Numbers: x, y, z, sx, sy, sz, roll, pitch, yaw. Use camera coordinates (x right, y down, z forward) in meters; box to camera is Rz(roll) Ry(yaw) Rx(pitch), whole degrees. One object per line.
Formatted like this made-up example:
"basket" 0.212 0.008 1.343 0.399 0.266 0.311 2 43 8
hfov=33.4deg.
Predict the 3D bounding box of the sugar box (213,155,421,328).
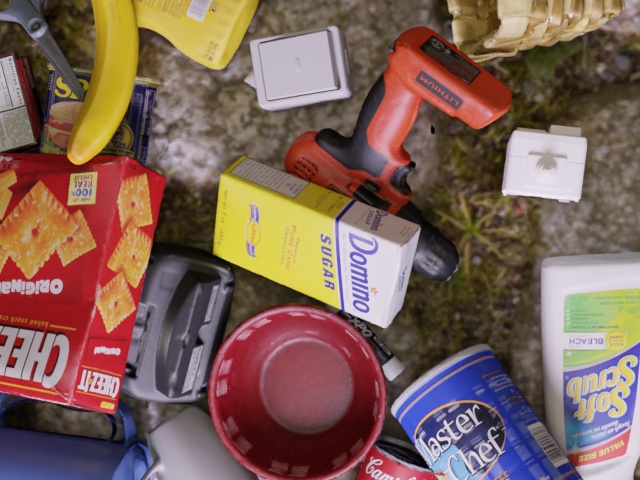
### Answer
"sugar box" -0.006 0.001 0.932 0.176 0.048 0.093 23 129 19

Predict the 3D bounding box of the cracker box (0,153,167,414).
"cracker box" -0.238 0.032 0.938 0.164 0.072 0.213 5 77 29

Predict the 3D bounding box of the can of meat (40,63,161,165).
"can of meat" -0.204 -0.114 0.985 0.102 0.057 0.084 10 96 8

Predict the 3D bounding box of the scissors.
"scissors" -0.248 -0.211 0.974 0.202 0.016 0.096 37 86 27

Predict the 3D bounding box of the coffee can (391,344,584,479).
"coffee can" 0.140 0.174 0.900 0.103 0.102 0.140 -37 68 8

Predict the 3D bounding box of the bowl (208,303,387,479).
"bowl" -0.017 0.136 0.964 0.162 0.055 0.162 0 91 10

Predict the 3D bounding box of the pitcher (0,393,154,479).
"pitcher" -0.282 0.221 0.978 0.243 0.149 0.145 8 135 11

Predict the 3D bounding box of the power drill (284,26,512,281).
"power drill" 0.079 -0.070 0.906 0.184 0.057 0.188 37 126 1

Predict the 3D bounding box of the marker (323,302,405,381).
"marker" 0.031 0.077 0.975 0.020 0.020 0.121 -42 85 8

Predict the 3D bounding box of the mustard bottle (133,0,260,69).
"mustard bottle" -0.154 -0.237 0.971 0.191 0.058 0.096 27 95 6

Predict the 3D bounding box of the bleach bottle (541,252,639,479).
"bleach bottle" 0.246 0.139 0.924 0.102 0.068 0.251 -3 94 8

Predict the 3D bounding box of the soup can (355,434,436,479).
"soup can" 0.058 0.234 0.952 0.068 0.068 0.102 23 96 7

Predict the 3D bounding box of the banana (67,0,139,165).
"banana" -0.188 -0.161 0.921 0.069 0.037 0.198 1 84 -35

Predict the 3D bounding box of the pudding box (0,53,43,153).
"pudding box" -0.322 -0.119 1.011 0.113 0.039 0.090 -14 89 7
